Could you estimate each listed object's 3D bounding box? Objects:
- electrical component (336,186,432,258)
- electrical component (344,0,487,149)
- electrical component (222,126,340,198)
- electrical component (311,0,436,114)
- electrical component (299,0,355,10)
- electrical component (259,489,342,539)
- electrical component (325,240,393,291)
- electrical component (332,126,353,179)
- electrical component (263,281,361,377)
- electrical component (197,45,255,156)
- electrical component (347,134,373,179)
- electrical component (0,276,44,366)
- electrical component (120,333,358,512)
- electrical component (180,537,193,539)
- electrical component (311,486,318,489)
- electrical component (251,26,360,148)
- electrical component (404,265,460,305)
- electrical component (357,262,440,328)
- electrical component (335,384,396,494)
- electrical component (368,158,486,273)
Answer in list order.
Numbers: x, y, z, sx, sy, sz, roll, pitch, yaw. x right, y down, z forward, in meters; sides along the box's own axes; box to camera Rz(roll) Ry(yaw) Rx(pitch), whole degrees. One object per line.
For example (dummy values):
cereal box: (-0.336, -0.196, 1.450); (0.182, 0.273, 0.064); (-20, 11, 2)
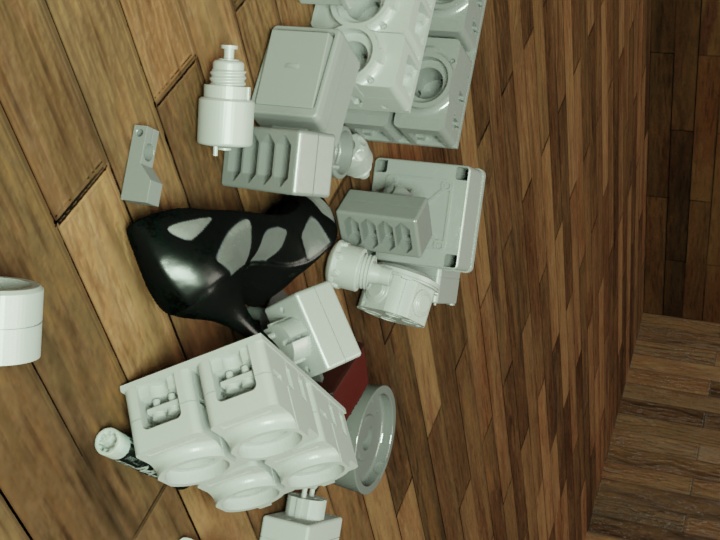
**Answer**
electrical component: (0.031, -0.058, 1.059); (0.075, 0.083, 0.047); (-61, 150, -43)
electrical component: (0.053, -0.218, 1.027); (0.060, 0.105, 0.186); (33, 67, -67)
electrical component: (-0.049, -0.082, 0.819); (0.076, 0.083, 0.047); (0, 98, -47)
electrical component: (0.010, -0.221, 0.938); (0.062, 0.089, 0.150); (42, 59, -65)
electrical component: (-0.030, -0.273, 0.874); (0.099, 0.048, 0.099); (54, 48, -61)
electrical component: (-0.052, 0.229, 1.003); (0.083, 0.047, 0.075); (18, 80, -68)
electrical component: (0.000, 0.000, 1.026); (0.048, 0.062, 0.048); (14, 90, -80)
electrical component: (-0.039, -0.101, 0.904); (0.045, 0.055, 0.045); (8, 90, -69)
electrical component: (-0.051, 0.054, 0.846); (0.077, 0.047, 0.065); (-21, 86, -42)
electrical component: (-0.096, -0.122, 0.773); (0.040, 0.040, 0.078); (-20, 116, -66)
electrical component: (-0.004, -0.104, 1.023); (0.061, 0.035, 0.035); (53, 49, -64)
electrical component: (-0.211, 0.047, 0.524); (0.138, 0.052, 0.073); (-14, 110, -67)
electrical component: (-0.080, 0.121, 0.790); (0.186, 0.105, 0.060); (53, 18, -61)
electrical component: (-0.122, 0.261, 0.832); (0.055, 0.050, 0.089); (60, 43, -58)
electrical component: (-0.063, 0.166, 0.952); (0.076, 0.047, 0.065); (-52, 144, -51)
electrical component: (-0.047, -0.143, 0.861); (0.061, 0.062, 0.096); (49, 52, -63)
electrical component: (0.071, 0.006, 1.215); (0.096, 0.062, 0.061); (5, 93, -69)
electrical component: (0.039, 0.026, 1.119); (0.080, 0.080, 0.051); (38, 67, -66)
electrical component: (-0.012, 0.162, 1.063); (0.108, 0.060, 0.108); (8, 90, -69)
electrical component: (0.067, -0.057, 1.119); (0.056, 0.109, 0.108); (5, 93, -66)
